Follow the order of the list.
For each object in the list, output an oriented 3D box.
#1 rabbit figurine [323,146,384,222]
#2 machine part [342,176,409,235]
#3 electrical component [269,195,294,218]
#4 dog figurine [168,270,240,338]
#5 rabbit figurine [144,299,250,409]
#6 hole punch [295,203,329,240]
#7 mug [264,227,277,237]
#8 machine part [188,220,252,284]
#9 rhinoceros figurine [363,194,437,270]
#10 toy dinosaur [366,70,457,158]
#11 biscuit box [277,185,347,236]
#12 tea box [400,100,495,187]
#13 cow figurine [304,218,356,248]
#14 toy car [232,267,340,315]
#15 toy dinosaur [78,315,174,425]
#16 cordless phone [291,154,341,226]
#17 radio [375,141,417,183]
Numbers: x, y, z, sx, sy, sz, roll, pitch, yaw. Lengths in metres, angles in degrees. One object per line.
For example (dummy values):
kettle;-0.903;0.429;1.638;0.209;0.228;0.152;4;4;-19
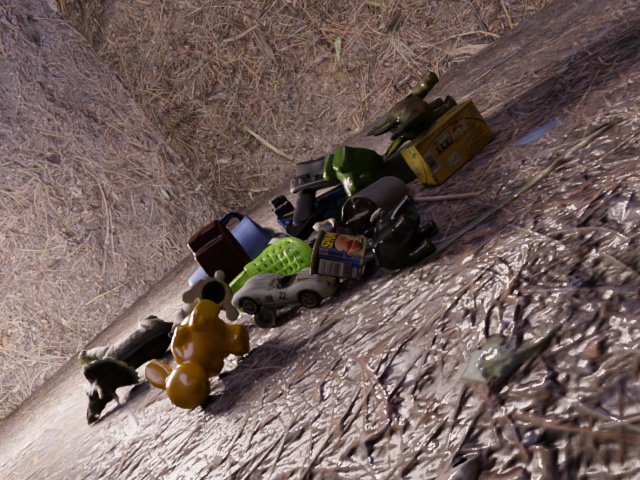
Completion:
rabbit figurine;0.085;-0.107;1.191;0.159;0.170;0.121;4;-8;-28
machine part;0.109;-0.069;1.029;0.079;0.079;0.243;-29;4;34
electrical component;-0.095;-0.070;1.571;0.058;0.134;0.115;-38;9;-6
dog figurine;-0.261;0.149;1.169;0.172;0.121;0.191;-57;16;-15
rabbit figurine;-0.218;0.207;0.903;0.162;0.121;0.173;-26;34;20
hole punch;-0.002;-0.004;1.171;0.116;0.092;0.142;-47;4;27
mug;-0.154;0.018;1.561;0.109;0.081;0.107;-53;-5;1
machine part;-0.216;0.054;1.267;0.087;0.201;0.201;-37;11;-4
rhinoceros figurine;0.123;-0.009;0.856;0.112;0.073;0.190;-44;10;21
toy dinosaur;0.206;-0.275;1.216;0.198;0.105;0.471;-43;1;12
biscuit box;-0.003;-0.066;1.332;0.203;0.059;0.063;-29;32;-16
tea box;0.261;-0.196;1.100;0.169;0.098;0.068;-39;12;-16
cow figurine;0.004;0.013;1.040;0.167;0.098;0.068;-20;26;54
toy car;-0.063;0.086;0.946;0.202;0.056;0.073;-8;22;22
toy dinosaur;-0.450;0.270;1.350;0.192;0.131;0.405;-9;23;41
cordless phone;-0.002;-0.111;1.283;0.147;0.088;0.184;-12;40;15
radio;0.194;-0.184;1.307;0.230;0.073;0.131;-25;17;41
